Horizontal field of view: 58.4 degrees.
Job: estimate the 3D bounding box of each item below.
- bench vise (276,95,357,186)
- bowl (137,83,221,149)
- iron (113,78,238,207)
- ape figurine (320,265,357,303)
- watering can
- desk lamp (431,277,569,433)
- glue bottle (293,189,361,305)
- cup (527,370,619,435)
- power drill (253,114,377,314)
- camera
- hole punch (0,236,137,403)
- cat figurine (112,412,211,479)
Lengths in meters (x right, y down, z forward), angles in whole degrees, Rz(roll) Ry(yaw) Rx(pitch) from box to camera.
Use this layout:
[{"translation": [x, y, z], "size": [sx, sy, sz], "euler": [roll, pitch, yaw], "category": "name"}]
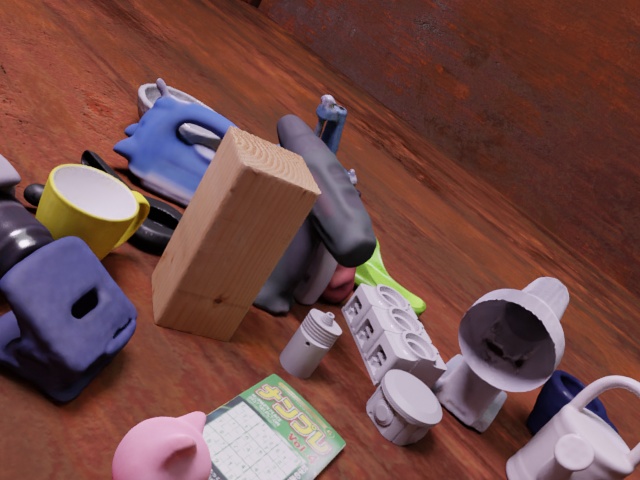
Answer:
[{"translation": [-0.005, -0.151, 1.021], "size": [0.121, 0.219, 0.208], "euler": [42, 24, 20], "category": "bench vise"}, {"translation": [-0.241, -0.193, 0.979], "size": [0.168, 0.074, 0.167], "euler": [28, 23, -13], "category": "bowl"}, {"translation": [-0.162, -0.125, 0.859], "size": [0.259, 0.141, 0.118], "euler": [25, 24, -19], "category": "iron"}, {"translation": [0.025, 0.042, 0.835], "size": [0.076, 0.092, 0.078], "euler": [31, 22, -5], "category": "ape figurine"}, {"translation": [0.320, 0.248, 0.681], "size": [0.100, 0.194, 0.173], "euler": [39, 23, 13], "category": "watering can"}, {"translation": [0.239, 0.144, 0.757], "size": [0.117, 0.213, 0.204], "euler": [41, 24, 19], "category": "desk lamp"}, {"translation": [0.007, 0.003, 0.786], "size": [0.037, 0.173, 0.078], "euler": [9, 32, -45], "category": "glue bottle"}, {"translation": [0.360, 0.263, 0.834], "size": [0.092, 0.095, 0.117], "euler": [1, 38, -52], "category": "cup"}, {"translation": [-0.033, -0.022, 0.735], "size": [0.076, 0.208, 0.229], "euler": [6, 34, -48], "category": "power drill"}, {"translation": [-0.309, -0.019, 0.501], "size": [0.136, 0.100, 0.143], "euler": [38, 23, 11], "category": "camera"}, {"translation": [-0.209, 0.062, 0.483], "size": [0.101, 0.091, 0.109], "euler": [32, 22, -3], "category": "hole punch"}, {"translation": [-0.124, 0.159, 0.364], "size": [0.067, 0.117, 0.128], "euler": [46, 25, 28], "category": "cat figurine"}]
